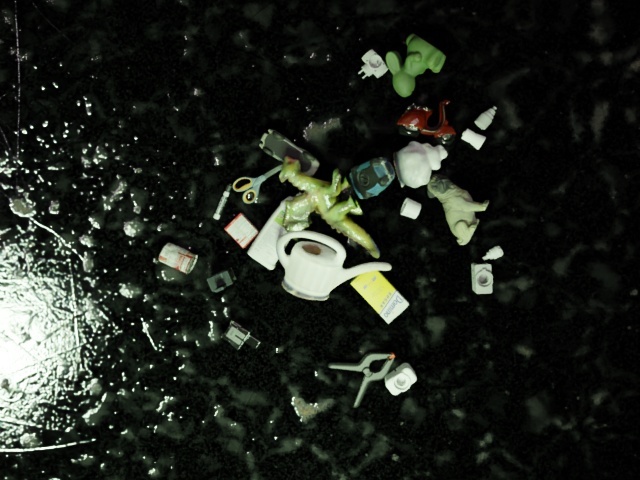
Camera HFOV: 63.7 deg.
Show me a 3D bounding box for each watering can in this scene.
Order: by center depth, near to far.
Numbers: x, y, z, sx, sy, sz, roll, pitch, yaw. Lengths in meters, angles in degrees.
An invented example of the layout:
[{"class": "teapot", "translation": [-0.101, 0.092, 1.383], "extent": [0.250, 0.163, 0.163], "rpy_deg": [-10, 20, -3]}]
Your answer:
[{"class": "watering can", "translation": [0.023, 0.093, 1.562], "extent": [0.348, 0.106, 0.220], "rpy_deg": [20, 121, 0]}]

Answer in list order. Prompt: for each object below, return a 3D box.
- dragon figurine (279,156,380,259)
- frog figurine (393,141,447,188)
[{"class": "dragon figurine", "translation": [0.005, -0.079, 1.579], "extent": [0.242, 0.123, 0.407], "rpy_deg": [-23, 101, 7]}, {"class": "frog figurine", "translation": [0.307, -0.234, 1.558], "extent": [0.159, 0.121, 0.139], "rpy_deg": [-15, 74, 16]}]
